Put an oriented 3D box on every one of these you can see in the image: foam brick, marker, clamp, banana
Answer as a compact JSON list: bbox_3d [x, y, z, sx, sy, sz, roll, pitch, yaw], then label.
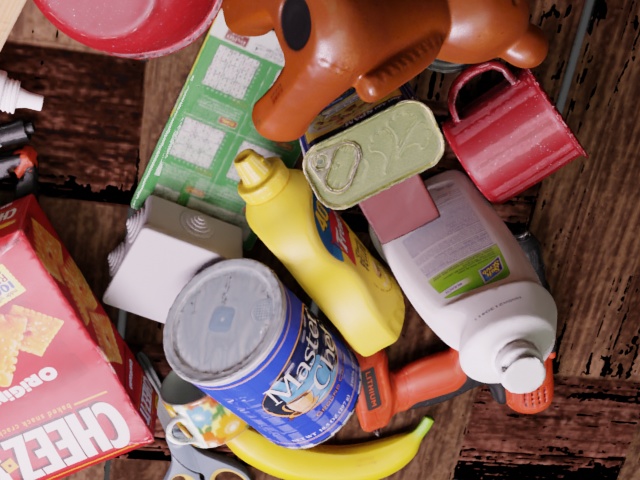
[{"bbox_3d":[0.054,-0.043,0.845,0.053,0.078,0.051,-27,119,6],"label":"foam brick"},{"bbox_3d":[-0.277,-0.070,0.817,0.121,0.020,0.020,-17,118,0],"label":"marker"},{"bbox_3d":[-0.272,0.002,0.844,0.171,0.039,0.120,-38,120,12],"label":"clamp"},{"bbox_3d":[0.006,0.195,0.984,0.197,0.037,0.069,-1,99,-9],"label":"banana"}]

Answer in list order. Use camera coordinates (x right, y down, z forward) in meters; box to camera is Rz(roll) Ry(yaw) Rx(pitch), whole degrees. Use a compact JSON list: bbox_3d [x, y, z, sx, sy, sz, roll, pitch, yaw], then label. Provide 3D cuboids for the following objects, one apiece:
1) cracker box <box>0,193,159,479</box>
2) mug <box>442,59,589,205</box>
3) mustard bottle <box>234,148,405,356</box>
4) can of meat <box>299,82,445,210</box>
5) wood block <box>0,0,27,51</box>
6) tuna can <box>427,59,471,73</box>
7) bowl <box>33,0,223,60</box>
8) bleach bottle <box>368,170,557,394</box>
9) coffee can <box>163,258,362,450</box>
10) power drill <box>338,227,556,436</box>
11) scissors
[{"bbox_3d":[-0.246,0.093,0.830,0.164,0.072,0.213,-22,117,7],"label":"cracker box"},{"bbox_3d":[0.143,-0.088,0.828,0.081,0.093,0.117,-34,122,15],"label":"mug"},{"bbox_3d":[-0.005,0.001,0.839,0.058,0.096,0.191,-30,122,17],"label":"mustard bottle"},{"bbox_3d":[0.034,-0.079,0.805,0.102,0.084,0.057,-27,117,6],"label":"can of meat"},{"bbox_3d":[-0.245,-0.175,0.686,0.090,0.090,0.206,10,134,-38],"label":"wood block"},{"bbox_3d":[0.098,-0.173,0.810,0.086,0.034,0.086,-3,117,-7],"label":"tuna can"},{"bbox_3d":[-0.145,-0.190,0.727,0.162,0.055,0.162,6,123,10],"label":"bowl"},{"bbox_3d":[0.108,0.036,0.794,0.102,0.251,0.068,-33,117,9],"label":"bleach bottle"},{"bbox_3d":[-0.042,0.091,0.833,0.103,0.103,0.140,-32,140,8],"label":"coffee can"},{"bbox_3d":[0.113,0.087,0.930,0.187,0.057,0.184,-12,117,-2],"label":"power drill"},{"bbox_3d":[-0.110,0.183,0.971,0.096,0.016,0.202,-4,117,-8],"label":"scissors"}]
